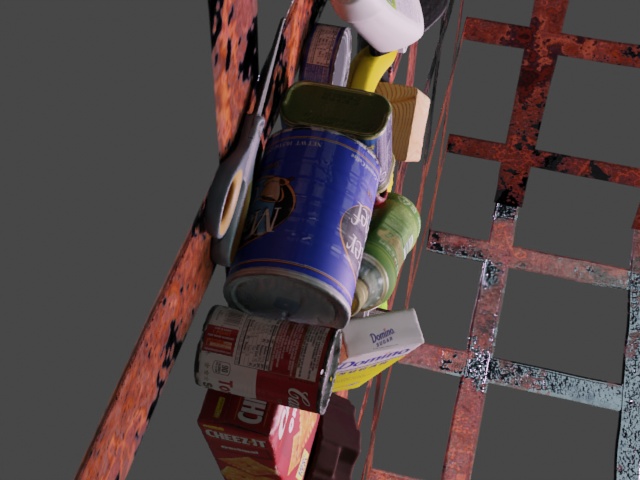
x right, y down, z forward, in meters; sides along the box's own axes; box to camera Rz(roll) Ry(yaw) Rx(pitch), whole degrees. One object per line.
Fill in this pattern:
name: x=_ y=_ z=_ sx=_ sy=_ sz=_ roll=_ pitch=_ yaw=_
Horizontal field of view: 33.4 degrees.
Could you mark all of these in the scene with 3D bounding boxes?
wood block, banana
wood block: x=0.081 y=-0.148 z=1.337 sx=0.206 sy=0.091 sz=0.090 roll=-22 pitch=122 yaw=-79
banana: x=0.049 y=-0.159 z=1.181 sx=0.069 sy=0.037 sz=0.197 roll=44 pitch=47 yaw=-43

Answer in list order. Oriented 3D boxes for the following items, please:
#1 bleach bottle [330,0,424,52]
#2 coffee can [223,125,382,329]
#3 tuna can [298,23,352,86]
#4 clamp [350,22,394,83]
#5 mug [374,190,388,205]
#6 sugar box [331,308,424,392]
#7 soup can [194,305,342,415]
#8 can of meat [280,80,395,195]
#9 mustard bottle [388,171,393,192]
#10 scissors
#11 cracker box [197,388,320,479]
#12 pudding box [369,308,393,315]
bleach bottle: x=0.044 y=-0.249 z=1.036 sx=0.250 sy=0.068 sz=0.102 roll=-5 pitch=76 yaw=-75
coffee can: x=-0.012 y=-0.007 z=0.869 sx=0.103 sy=0.103 sz=0.140 roll=86 pitch=16 yaw=-60
tuna can: x=0.005 y=-0.162 z=1.015 sx=0.086 sy=0.034 sz=0.086 roll=12 pitch=90 yaw=-81
clamp: x=0.067 y=-0.256 z=1.288 sx=0.210 sy=0.036 sz=0.164 roll=84 pitch=20 yaw=-51
mug: x=0.035 y=-0.088 z=1.083 sx=0.117 sy=0.093 sz=0.081 roll=52 pitch=28 yaw=-23
sugar box: x=0.032 y=0.127 z=1.155 sx=0.176 sy=0.093 sz=0.048 roll=136 pitch=-58 yaw=-61
soup can: x=-0.040 y=0.092 z=0.832 sx=0.068 sy=0.102 sz=0.068 roll=12 pitch=90 yaw=-81
can of meat: x=0.016 y=-0.092 z=0.961 sx=0.084 sy=0.102 sz=0.057 roll=84 pitch=21 yaw=-57
mustard bottle: x=0.044 y=-0.021 z=1.363 sx=0.191 sy=0.058 sz=0.096 roll=-67 pitch=-177 yaw=-53
scissors: x=-0.055 y=-0.080 z=0.796 sx=0.096 sy=0.016 sz=0.202 roll=21 pitch=81 yaw=-82
cracker box: x=-0.042 y=0.134 z=0.973 sx=0.214 sy=0.072 sz=0.164 roll=85 pitch=18 yaw=-60
pudding box: x=0.031 y=0.090 z=1.246 sx=0.090 sy=0.113 sz=0.039 roll=39 pitch=59 yaw=-81
